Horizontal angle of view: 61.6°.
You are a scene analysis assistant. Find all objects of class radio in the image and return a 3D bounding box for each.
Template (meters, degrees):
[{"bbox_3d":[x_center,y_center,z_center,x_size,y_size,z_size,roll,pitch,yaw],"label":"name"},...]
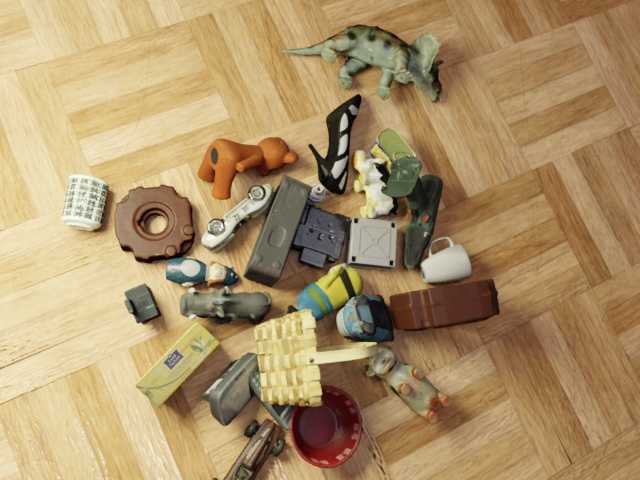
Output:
[{"bbox_3d":[-0.092,-0.019,1.166,0.073,0.131,0.229,20,76,-8],"label":"radio"}]

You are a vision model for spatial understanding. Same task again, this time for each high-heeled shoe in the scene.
[{"bbox_3d":[0.065,-0.229,1.278,0.145,0.086,0.249,50,62,-22],"label":"high-heeled shoe"}]

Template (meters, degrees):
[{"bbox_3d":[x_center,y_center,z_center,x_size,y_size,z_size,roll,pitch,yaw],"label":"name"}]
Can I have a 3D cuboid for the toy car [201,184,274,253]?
[{"bbox_3d":[-0.178,-0.051,1.186,0.202,0.073,0.056,-41,85,-15],"label":"toy car"}]

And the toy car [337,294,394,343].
[{"bbox_3d":[0.090,0.179,1.170,0.103,0.161,0.109,-25,69,26],"label":"toy car"}]

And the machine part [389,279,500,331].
[{"bbox_3d":[0.267,0.143,1.166,0.201,0.201,0.087,-6,82,-12],"label":"machine part"}]

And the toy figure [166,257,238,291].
[{"bbox_3d":[-0.251,0.073,1.155,0.154,0.058,0.064,7,93,-14],"label":"toy figure"}]

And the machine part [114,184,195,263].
[{"bbox_3d":[-0.356,-0.036,1.159,0.179,0.056,0.179,2,78,-10],"label":"machine part"}]

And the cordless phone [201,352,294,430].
[{"bbox_3d":[-0.137,0.339,1.099,0.184,0.089,0.146,52,45,-7],"label":"cordless phone"}]

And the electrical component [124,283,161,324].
[{"bbox_3d":[-0.363,0.128,1.091,0.048,0.119,0.075,-24,81,-15],"label":"electrical component"}]

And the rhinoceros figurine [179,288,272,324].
[{"bbox_3d":[-0.197,0.140,1.126,0.190,0.112,0.073,4,80,-18],"label":"rhinoceros figurine"}]

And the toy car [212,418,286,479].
[{"bbox_3d":[-0.150,0.463,1.100,0.089,0.053,0.202,36,75,1],"label":"toy car"}]

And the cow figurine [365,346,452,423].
[{"bbox_3d":[0.180,0.301,1.170,0.195,0.127,0.085,44,75,-15],"label":"cow figurine"}]

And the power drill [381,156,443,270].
[{"bbox_3d":[0.212,-0.072,1.213,0.207,0.086,0.232,45,60,-44],"label":"power drill"}]

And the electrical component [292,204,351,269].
[{"bbox_3d":[-0.003,-0.004,1.219,0.115,0.058,0.134,17,75,-5],"label":"electrical component"}]

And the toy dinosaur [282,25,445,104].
[{"bbox_3d":[0.130,-0.459,1.313,0.405,0.131,0.192,23,58,2],"label":"toy dinosaur"}]

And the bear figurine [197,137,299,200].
[{"bbox_3d":[-0.158,-0.172,1.209,0.196,0.131,0.120,-6,41,-41],"label":"bear figurine"}]

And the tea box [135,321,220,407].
[{"bbox_3d":[-0.286,0.250,1.093,0.068,0.098,0.169,43,73,-1],"label":"tea box"}]

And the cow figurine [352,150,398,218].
[{"bbox_3d":[0.133,-0.134,1.265,0.098,0.068,0.167,-10,84,-18],"label":"cow figurine"}]

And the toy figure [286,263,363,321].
[{"bbox_3d":[0.014,0.125,1.185,0.180,0.082,0.089,-38,99,-20],"label":"toy figure"}]

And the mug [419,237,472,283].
[{"bbox_3d":[0.285,0.052,1.252,0.107,0.081,0.109,-18,87,-5],"label":"mug"}]
